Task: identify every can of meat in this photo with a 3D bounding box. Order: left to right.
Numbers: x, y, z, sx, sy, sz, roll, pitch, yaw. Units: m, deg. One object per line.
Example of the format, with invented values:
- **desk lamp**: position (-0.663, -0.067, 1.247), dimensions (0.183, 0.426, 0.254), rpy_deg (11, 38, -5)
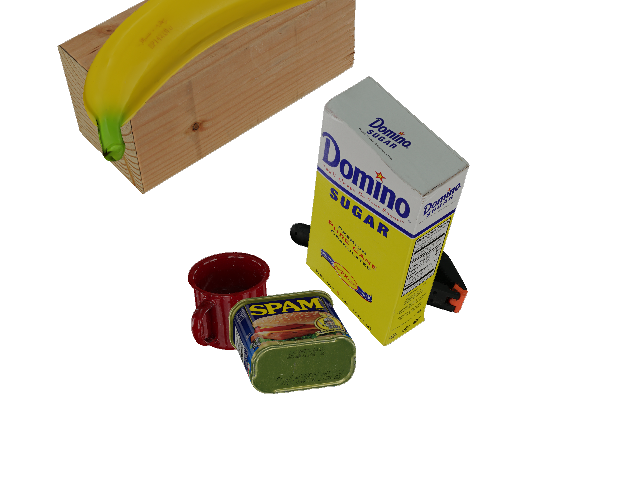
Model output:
- **can of meat**: position (-0.025, 0.093, 0.973), dimensions (0.102, 0.057, 0.084), rpy_deg (-6, 28, -15)

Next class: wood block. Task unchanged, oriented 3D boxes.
- **wood block**: position (-0.079, -0.138, 0.805), dimensions (0.205, 0.091, 0.090), rpy_deg (-34, 59, -23)

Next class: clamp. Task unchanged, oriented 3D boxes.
- **clamp**: position (0.077, 0.017, 1.245), dimensions (0.164, 0.036, 0.210), rpy_deg (-21, 50, -38)

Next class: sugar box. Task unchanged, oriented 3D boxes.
- **sugar box**: position (0.038, -0.013, 0.706), dimensions (0.048, 0.093, 0.176), rpy_deg (-34, -27, -23)

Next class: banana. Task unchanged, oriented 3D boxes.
- **banana**: position (-0.053, -0.111, 0.549), dimensions (0.070, 0.197, 0.037), rpy_deg (40, -24, 20)

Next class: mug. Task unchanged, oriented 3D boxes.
- **mug**: position (-0.108, 0.077, 1.216), dimensions (0.093, 0.081, 0.117), rpy_deg (13, 34, 24)
